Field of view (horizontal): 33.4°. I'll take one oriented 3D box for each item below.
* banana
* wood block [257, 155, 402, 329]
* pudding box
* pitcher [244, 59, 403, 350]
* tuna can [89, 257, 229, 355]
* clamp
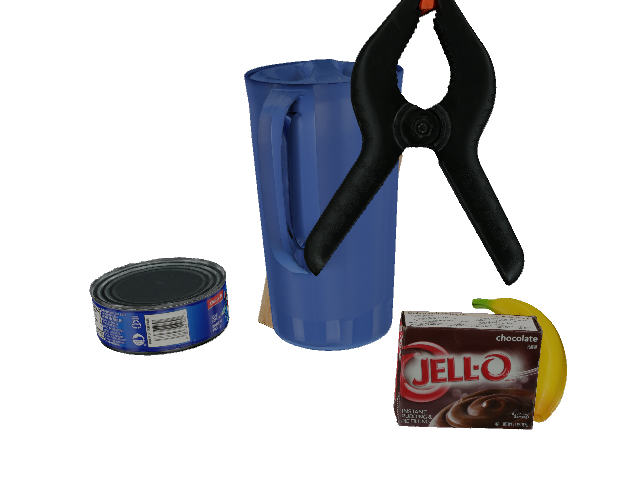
[{"bbox_3d":[0.225,0.118,1.139,0.069,0.037,0.198,-25,34,3],"label":"banana"},{"bbox_3d":[0.009,-0.002,1.140,0.090,0.206,0.090,21,20,28],"label":"wood block"},{"bbox_3d":[0.118,0.105,0.865,0.113,0.090,0.039,1,22,-1],"label":"pudding box"},{"bbox_3d":[0.002,-0.030,0.916,0.149,0.243,0.145,-9,18,-20],"label":"pitcher"},{"bbox_3d":[-0.101,0.041,0.675,0.086,0.034,0.086,-4,19,1],"label":"tuna can"},{"bbox_3d":[0.045,-0.055,0.584,0.120,0.171,0.039,-6,1,-5],"label":"clamp"}]
